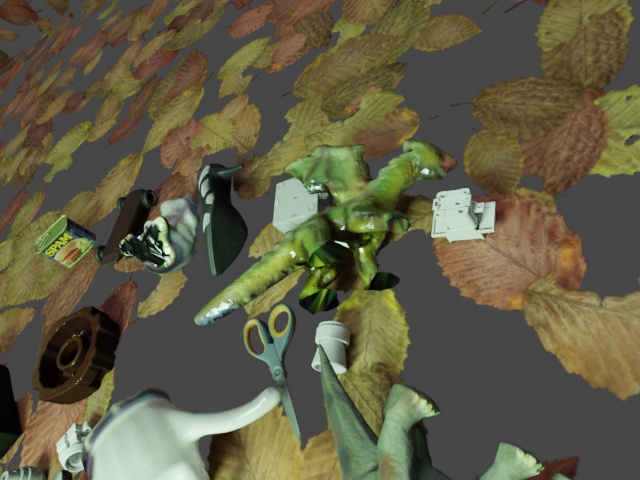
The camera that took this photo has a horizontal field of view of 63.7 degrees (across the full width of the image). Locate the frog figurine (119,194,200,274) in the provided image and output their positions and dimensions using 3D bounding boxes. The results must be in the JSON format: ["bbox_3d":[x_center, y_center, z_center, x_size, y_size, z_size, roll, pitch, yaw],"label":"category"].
[{"bbox_3d":[-0.270,-0.012,0.964,0.123,0.135,0.162,39,26,1],"label":"frog figurine"}]

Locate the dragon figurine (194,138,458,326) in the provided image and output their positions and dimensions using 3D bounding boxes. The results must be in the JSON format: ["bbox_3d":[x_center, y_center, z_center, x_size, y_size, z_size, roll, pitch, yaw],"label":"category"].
[{"bbox_3d":[0.002,-0.037,0.737,0.409,0.249,0.119,-18,-44,9],"label":"dragon figurine"}]

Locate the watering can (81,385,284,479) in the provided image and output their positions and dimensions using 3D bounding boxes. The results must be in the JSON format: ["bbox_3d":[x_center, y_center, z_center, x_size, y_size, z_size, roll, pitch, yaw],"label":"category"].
[{"bbox_3d":[-0.199,0.280,0.675,0.227,0.348,0.102,36,-4,47],"label":"watering can"}]
